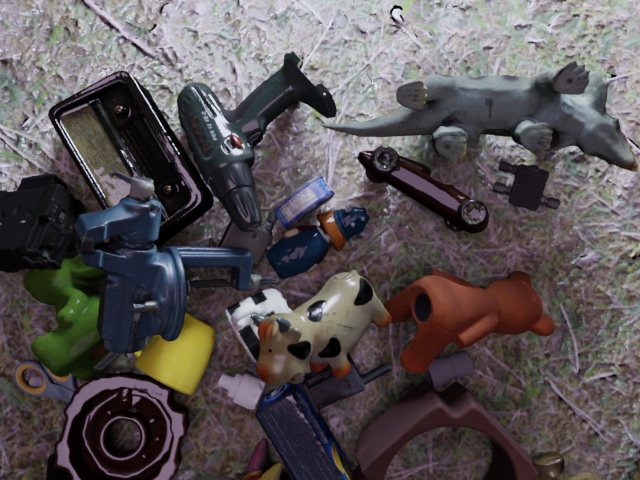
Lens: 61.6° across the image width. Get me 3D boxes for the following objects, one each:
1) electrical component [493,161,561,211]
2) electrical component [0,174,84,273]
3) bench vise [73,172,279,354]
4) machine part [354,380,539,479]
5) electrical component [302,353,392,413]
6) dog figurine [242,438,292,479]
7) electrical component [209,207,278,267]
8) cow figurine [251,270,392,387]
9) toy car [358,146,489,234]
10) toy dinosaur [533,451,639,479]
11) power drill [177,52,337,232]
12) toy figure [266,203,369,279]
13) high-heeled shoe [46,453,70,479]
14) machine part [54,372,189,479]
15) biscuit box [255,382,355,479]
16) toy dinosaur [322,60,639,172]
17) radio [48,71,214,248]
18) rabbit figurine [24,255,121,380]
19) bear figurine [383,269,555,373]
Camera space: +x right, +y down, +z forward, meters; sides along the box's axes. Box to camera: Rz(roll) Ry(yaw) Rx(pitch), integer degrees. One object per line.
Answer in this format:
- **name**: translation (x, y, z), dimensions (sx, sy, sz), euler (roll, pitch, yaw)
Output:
- **electrical component**: translation (0.294, -0.076, 0.756), dimensions (0.094, 0.063, 0.021), euler (23, 44, 23)
- **electrical component**: translation (-0.396, -0.025, 0.735), dimensions (0.115, 0.058, 0.134), euler (-4, 60, 15)
- **bench vise**: translation (-0.181, 0.032, 0.679), dimensions (0.240, 0.129, 0.223), euler (2, 95, -33)
- **machine part**: translation (0.161, 0.305, 0.712), dimensions (0.201, 0.087, 0.201), euler (-43, 98, 3)
- **electrical component**: translation (0.037, 0.186, 0.740), dimensions (0.119, 0.075, 0.047), euler (-28, 88, 3)
- **dog figurine**: translation (-0.135, 0.367, 0.709), dimensions (0.191, 0.108, 0.219), euler (33, 82, -21)
- **electrical component**: translation (-0.113, -0.005, 0.767), dimensions (0.078, 0.045, 0.102), euler (21, 89, -19)
- **cow figurine**: translation (-0.004, 0.111, 0.688), dimensions (0.195, 0.086, 0.127), euler (-41, 114, -31)
- **toy car**: translation (0.144, -0.073, 0.746), dimensions (0.202, 0.089, 0.053), euler (33, 90, 3)
- **toy dinosaur**: translation (0.359, 0.393, 0.717), dimensions (0.472, 0.105, 0.198), euler (-10, 91, 4)
- **power drill**: translation (-0.080, -0.148, 0.746), dimensions (0.207, 0.086, 0.232), euler (-37, 73, 2)
- **toy figure**: translation (-0.002, -0.003, 0.759), dimensions (0.154, 0.064, 0.058), euler (-31, 50, -6)
- **high-heeled shoe**: translation (-0.286, 0.401, 0.738), dimensions (0.145, 0.086, 0.248), euler (-12, 78, -21)
- **machine part**: translation (-0.268, 0.267, 0.739), dimensions (0.179, 0.056, 0.179), euler (1, 83, -7)
- **biscuit box**: translation (-0.009, 0.293, 0.733), dimensions (0.063, 0.059, 0.202), euler (-30, 91, 9)
- **toy dinosaur**: translation (0.223, -0.174, 0.729), dimensions (0.405, 0.192, 0.131), euler (7, 104, 16)
- **radio**: translation (-0.259, -0.110, 0.756), dimensions (0.131, 0.073, 0.229), euler (-32, 89, -1)
- **rabbit figurine**: translation (-0.332, 0.080, 0.730), dimensions (0.159, 0.121, 0.170), euler (-45, 73, -2)
- **bear figurine**: translation (0.207, 0.103, 0.738), dimensions (0.196, 0.132, 0.120), euler (4, 49, -28)
